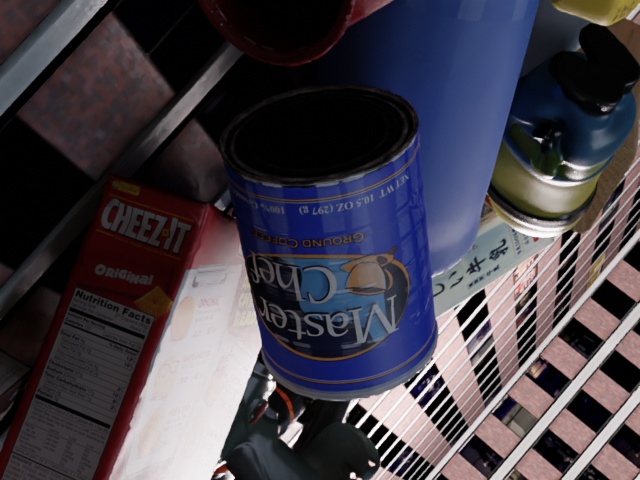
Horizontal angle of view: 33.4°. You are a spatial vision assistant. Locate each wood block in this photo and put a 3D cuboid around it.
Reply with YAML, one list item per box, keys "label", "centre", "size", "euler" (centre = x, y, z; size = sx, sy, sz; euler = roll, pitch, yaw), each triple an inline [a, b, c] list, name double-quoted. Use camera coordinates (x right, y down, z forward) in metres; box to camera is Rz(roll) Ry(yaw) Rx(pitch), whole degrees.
- label: "wood block"
  centre: [0.209, -0.111, 0.891]
  size: [0.206, 0.090, 0.091]
  euler: [-65, 178, -49]

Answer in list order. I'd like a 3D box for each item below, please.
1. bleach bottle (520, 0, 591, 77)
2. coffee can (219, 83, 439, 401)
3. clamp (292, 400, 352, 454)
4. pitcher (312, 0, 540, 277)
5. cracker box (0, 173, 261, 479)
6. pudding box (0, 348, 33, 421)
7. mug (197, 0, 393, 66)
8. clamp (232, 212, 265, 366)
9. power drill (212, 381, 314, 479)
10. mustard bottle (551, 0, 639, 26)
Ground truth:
- label: "bleach bottle"
  centre: [0.197, -0.225, 0.751]
  size: [0.250, 0.068, 0.103]
  euler: [-55, -174, -31]
- label: "coffee can"
  centre: [0.008, 0.001, 0.577]
  size: [0.102, 0.103, 0.140]
  euler: [-37, 132, -35]
- label: "clamp"
  centre: [0.012, 0.166, 1.050]
  size: [0.209, 0.036, 0.165]
  euler: [-61, -178, -35]
- label: "pitcher"
  centre: [0.060, -0.103, 0.649]
  size: [0.144, 0.149, 0.243]
  euler: [-14, 144, -20]
- label: "cracker box"
  centre: [-0.102, 0.086, 0.615]
  size: [0.164, 0.072, 0.213]
  euler: [39, 70, -72]
- label: "pudding box"
  centre: [-0.193, 0.103, 0.525]
  size: [0.090, 0.039, 0.113]
  euler: [-52, -174, 8]
- label: "mug"
  centre: [-0.004, -0.147, 0.480]
  size: [0.081, 0.093, 0.117]
  euler: [-38, 124, -45]
- label: "clamp"
  centre: [-0.005, 0.001, 0.771]
  size: [0.171, 0.039, 0.120]
  euler: [-43, 132, -49]
- label: "power drill"
  centre: [-0.088, 0.216, 1.014]
  size: [0.188, 0.057, 0.184]
  euler: [-60, 162, 23]
- label: "mustard bottle"
  centre: [0.165, -0.206, 0.521]
  size: [0.096, 0.058, 0.192]
  euler: [-58, 167, -36]
